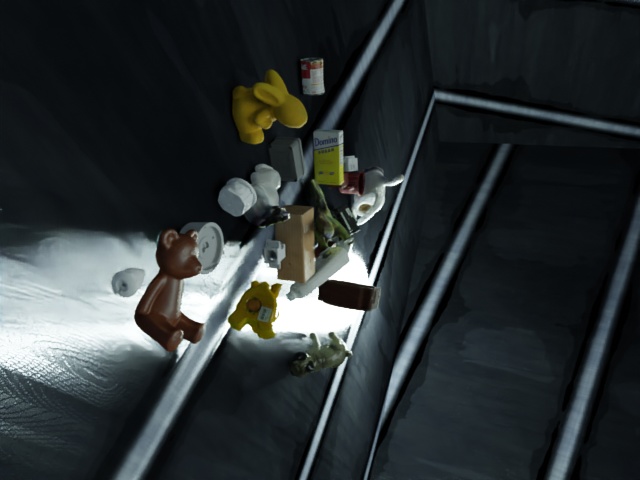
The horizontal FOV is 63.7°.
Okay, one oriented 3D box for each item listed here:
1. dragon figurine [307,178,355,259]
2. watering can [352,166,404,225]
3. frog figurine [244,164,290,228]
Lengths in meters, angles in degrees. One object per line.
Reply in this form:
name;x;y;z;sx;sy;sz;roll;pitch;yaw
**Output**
dragon figurine;0.005;-0.080;1.594;0.406;0.122;0.245;62;3;-76
watering can;0.217;-0.199;2.006;0.341;0.103;0.230;-47;-151;41
frog figurine;-0.148;-0.117;1.301;0.137;0.121;0.161;11;49;-61
